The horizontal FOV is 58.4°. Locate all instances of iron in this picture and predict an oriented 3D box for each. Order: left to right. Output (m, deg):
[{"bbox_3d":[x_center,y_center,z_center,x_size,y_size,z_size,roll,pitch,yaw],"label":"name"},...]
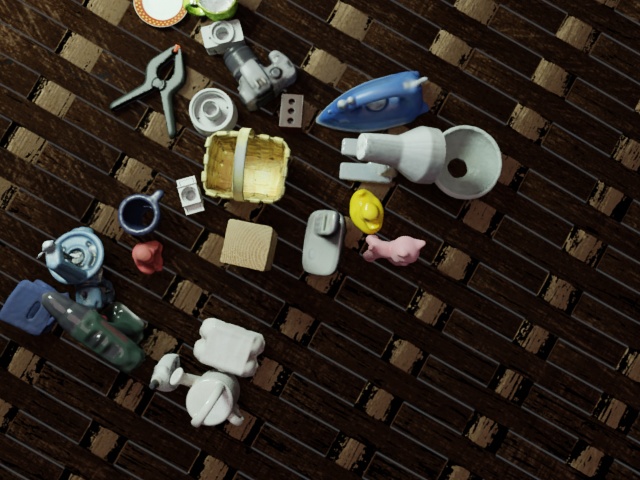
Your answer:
[{"bbox_3d":[0.116,-0.310,1.275,0.258,0.141,0.119,-16,88,-2],"label":"iron"}]

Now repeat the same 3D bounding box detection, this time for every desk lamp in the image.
[{"bbox_3d":[0.150,-0.179,1.235,0.203,0.213,0.118,4,87,-1],"label":"desk lamp"}]

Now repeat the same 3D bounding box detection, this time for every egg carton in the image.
[{"bbox_3d":[-0.203,0.242,1.281,0.150,0.069,0.107,18,87,-1],"label":"egg carton"}]

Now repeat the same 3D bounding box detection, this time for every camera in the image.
[{"bbox_3d":[-0.143,-0.387,1.292,0.143,0.100,0.137,-36,89,-2],"label":"camera"}]

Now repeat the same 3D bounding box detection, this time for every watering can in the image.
[{"bbox_3d":[-0.238,0.338,1.214,0.173,0.194,0.101,16,87,0],"label":"watering can"}]

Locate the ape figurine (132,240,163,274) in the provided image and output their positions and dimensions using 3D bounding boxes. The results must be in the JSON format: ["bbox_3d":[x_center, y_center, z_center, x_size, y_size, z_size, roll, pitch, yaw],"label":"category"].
[{"bbox_3d":[-0.385,0.035,1.274,0.076,0.092,0.078,36,87,1],"label":"ape figurine"}]

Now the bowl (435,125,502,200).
[{"bbox_3d":[0.323,-0.172,1.308,0.167,0.074,0.167,0,88,-1],"label":"bowl"}]

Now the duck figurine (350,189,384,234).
[{"bbox_3d":[0.108,-0.066,1.293,0.077,0.086,0.104,-20,88,-2],"label":"duck figurine"}]

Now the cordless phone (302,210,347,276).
[{"bbox_3d":[0.011,0.004,1.238,0.094,0.185,0.148,6,87,-1],"label":"cordless phone"}]

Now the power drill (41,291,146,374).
[{"bbox_3d":[-0.456,0.185,1.208,0.229,0.208,0.075,39,87,1],"label":"power drill"}]

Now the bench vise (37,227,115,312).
[{"bbox_3d":[-0.501,0.067,1.206,0.121,0.219,0.207,-32,89,-2],"label":"bench vise"}]

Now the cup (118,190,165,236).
[{"bbox_3d":[-0.382,-0.063,1.276,0.091,0.095,0.118,41,87,1],"label":"cup"}]

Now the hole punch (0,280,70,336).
[{"bbox_3d":[-0.627,0.148,1.264,0.101,0.091,0.109,32,87,0],"label":"hole punch"}]

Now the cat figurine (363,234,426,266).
[{"bbox_3d":[0.165,0.022,1.275,0.128,0.117,0.067,5,87,-1],"label":"cat figurine"}]

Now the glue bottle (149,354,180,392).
[{"bbox_3d":[-0.335,0.294,1.224,0.037,0.173,0.078,1,88,-1],"label":"glue bottle"}]
